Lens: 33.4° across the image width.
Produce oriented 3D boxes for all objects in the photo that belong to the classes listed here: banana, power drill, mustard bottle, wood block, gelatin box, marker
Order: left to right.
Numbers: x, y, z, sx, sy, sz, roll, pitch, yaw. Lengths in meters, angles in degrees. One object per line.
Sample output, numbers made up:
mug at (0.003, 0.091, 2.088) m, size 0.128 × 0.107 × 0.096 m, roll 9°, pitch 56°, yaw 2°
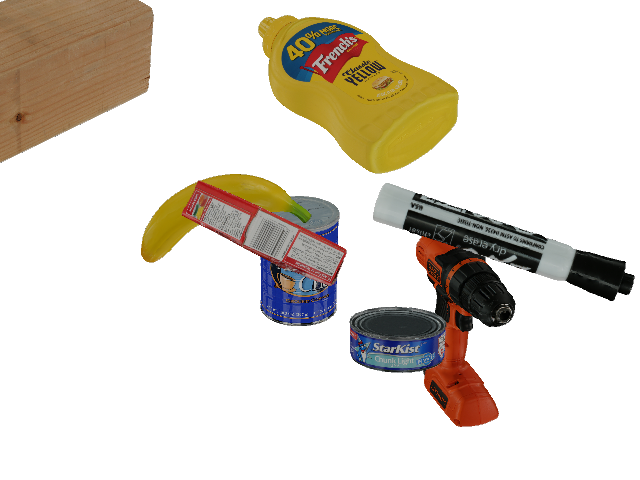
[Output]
wood block at (-0.247, -0.147, 0.913) m, size 0.090 × 0.091 × 0.205 m, roll 31°, pitch 42°, yaw 22°
banana at (-0.107, -0.025, 1.026) m, size 0.198 × 0.069 × 0.037 m, roll -13°, pitch 18°, yaw 30°
gelatin box at (-0.037, -0.004, 0.715) m, size 0.089 × 0.030 × 0.073 m, roll 26°, pitch 0°, yaw -43°
mustard bottle at (0.014, -0.133, 0.868) m, size 0.096 × 0.058 × 0.192 m, roll -34°, pitch 54°, yaw -23°
power drill at (0.155, 0.099, 1.132) m, size 0.057 × 0.188 × 0.184 m, roll -8°, pitch 24°, yaw -13°
marker at (0.084, 0.001, 0.490) m, size 0.121 × 0.020 × 0.020 m, roll 19°, pitch 3°, yaw 10°

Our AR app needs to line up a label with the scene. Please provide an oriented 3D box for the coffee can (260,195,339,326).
coffee can at (-0.028, 0.026, 1.392) m, size 0.103 × 0.140 × 0.103 m, roll 1°, pitch 26°, yaw -1°

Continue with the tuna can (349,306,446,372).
tuna can at (0.068, 0.088, 0.948) m, size 0.086 × 0.034 × 0.086 m, roll 0°, pitch 14°, yaw 0°
